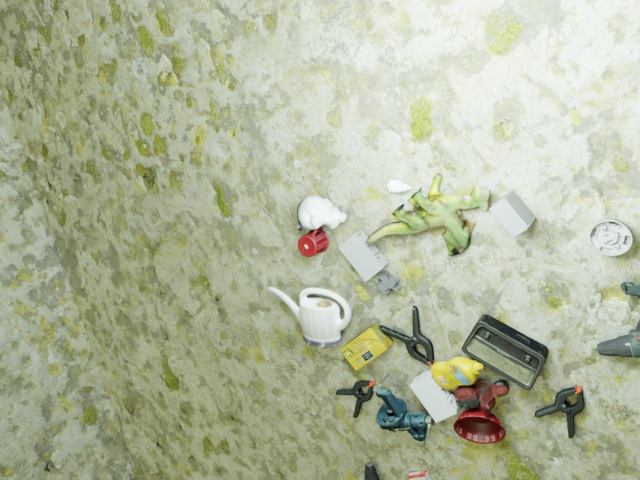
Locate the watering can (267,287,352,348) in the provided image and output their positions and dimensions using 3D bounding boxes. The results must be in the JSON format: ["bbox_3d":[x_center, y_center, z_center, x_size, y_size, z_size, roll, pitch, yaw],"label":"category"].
[{"bbox_3d":[-0.037,0.277,1.901,0.348,0.105,0.222,4,107,30],"label":"watering can"}]

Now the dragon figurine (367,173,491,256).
[{"bbox_3d":[0.354,-0.045,1.591,0.243,0.124,0.403,45,123,3],"label":"dragon figurine"}]

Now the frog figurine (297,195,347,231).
[{"bbox_3d":[0.005,-0.089,1.760,0.159,0.140,0.120,6,124,30],"label":"frog figurine"}]
